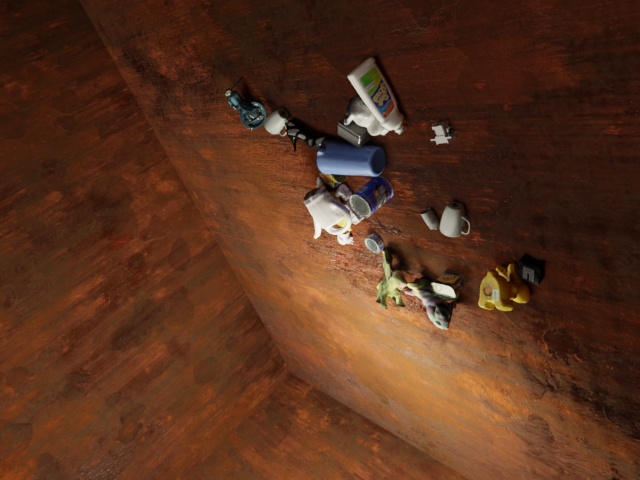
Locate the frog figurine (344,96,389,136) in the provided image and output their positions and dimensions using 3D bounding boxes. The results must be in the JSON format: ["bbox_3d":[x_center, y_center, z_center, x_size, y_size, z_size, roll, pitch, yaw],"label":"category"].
[{"bbox_3d":[0.166,-0.420,1.745,0.159,0.124,0.136,11,-14,1],"label":"frog figurine"}]

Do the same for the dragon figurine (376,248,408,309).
[{"bbox_3d":[0.296,0.154,2.216,0.122,0.240,0.414,-1,12,-9],"label":"dragon figurine"}]

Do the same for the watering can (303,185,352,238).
[{"bbox_3d":[0.007,-0.111,2.215,0.105,0.223,0.344,-40,9,-30],"label":"watering can"}]
